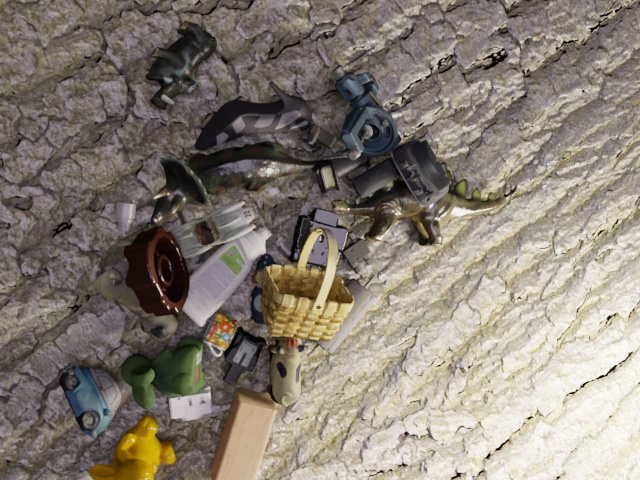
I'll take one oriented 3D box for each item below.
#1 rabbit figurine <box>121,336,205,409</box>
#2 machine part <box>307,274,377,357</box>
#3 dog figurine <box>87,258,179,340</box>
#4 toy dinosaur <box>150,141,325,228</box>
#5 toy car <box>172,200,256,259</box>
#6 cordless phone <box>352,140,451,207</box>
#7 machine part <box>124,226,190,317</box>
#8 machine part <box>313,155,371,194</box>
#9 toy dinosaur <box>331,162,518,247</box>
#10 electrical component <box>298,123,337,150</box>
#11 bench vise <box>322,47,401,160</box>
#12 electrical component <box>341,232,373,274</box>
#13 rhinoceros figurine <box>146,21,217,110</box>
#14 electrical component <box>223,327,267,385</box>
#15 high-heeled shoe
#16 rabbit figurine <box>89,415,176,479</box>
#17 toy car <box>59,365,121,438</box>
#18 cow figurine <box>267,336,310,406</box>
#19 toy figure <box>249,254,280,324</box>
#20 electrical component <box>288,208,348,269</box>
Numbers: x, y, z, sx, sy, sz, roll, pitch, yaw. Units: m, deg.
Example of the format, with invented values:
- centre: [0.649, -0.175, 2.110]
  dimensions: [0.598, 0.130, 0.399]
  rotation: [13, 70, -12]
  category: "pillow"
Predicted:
- centre: [-0.347, 0.292, 1.149]
  dimensions: [0.170, 0.159, 0.121]
  rotation: [0, 107, 3]
  category: "rabbit figurine"
- centre: [0.051, 0.175, 1.247]
  dimensions: [0.079, 0.079, 0.243]
  rotation: [40, 87, -14]
  category: "machine part"
- centre: [-0.364, 0.129, 1.107]
  dimensions: [0.121, 0.172, 0.190]
  rotation: [-36, 96, 3]
  category: "dog figurine"
- centre: [-0.165, -0.143, 1.104]
  dimensions: [0.405, 0.192, 0.131]
  rotation: [-16, 102, -9]
  category: "toy dinosaur"
- centre: [-0.230, -0.021, 1.147]
  dimensions: [0.202, 0.056, 0.073]
  rotation: [-23, 95, 15]
  category: "toy car"
- centre: [0.175, -0.121, 1.164]
  dimensions: [0.184, 0.089, 0.146]
  rotation: [-30, 90, 2]
  category: "cordless phone"
- centre: [-0.321, 0.064, 1.067]
  dimensions: [0.056, 0.179, 0.179]
  rotation: [-13, 100, 9]
  category: "machine part"
- centre: [0.053, -0.164, 1.218]
  dimensions: [0.139, 0.039, 0.084]
  rotation: [-31, 127, -12]
  category: "machine part"
- centre: [0.249, -0.082, 1.249]
  dimensions: [0.471, 0.105, 0.198]
  rotation: [3, 92, -17]
  category: "toy dinosaur"
- centre: [-0.006, -0.222, 1.180]
  dimensions: [0.078, 0.102, 0.045]
  rotation: [32, 93, -4]
  category: "electrical component"
- centre: [0.086, -0.255, 1.132]
  dimensions: [0.129, 0.241, 0.223]
  rotation: [-13, 122, 31]
  category: "bench vise"
- centre: [0.082, 0.029, 1.264]
  dimensions: [0.063, 0.021, 0.094]
  rotation: [-34, 103, -6]
  category: "electrical component"
- centre: [-0.294, -0.360, 1.116]
  dimensions: [0.112, 0.073, 0.190]
  rotation: [38, 86, -24]
  category: "rhinoceros figurine"
- centre: [-0.179, 0.267, 1.221]
  dimensions: [0.075, 0.048, 0.119]
  rotation: [25, 91, -14]
  category: "electrical component"
- centre: [-0.141, -0.241, 1.176]
  dimensions: [0.249, 0.086, 0.145]
  rotation: [-33, 134, 11]
  category: "high-heeled shoe"
- centre: [-0.398, 0.473, 1.135]
  dimensions: [0.162, 0.173, 0.121]
  rotation: [-23, 105, -13]
  category: "rabbit figurine"
- centre: [-0.481, 0.330, 1.144]
  dimensions: [0.103, 0.109, 0.161]
  rotation: [-23, 89, -32]
  category: "toy car"
- centre: [-0.077, 0.276, 1.205]
  dimensions: [0.085, 0.127, 0.194]
  rotation: [1, 99, -16]
  category: "cow figurine"
- centre: [-0.123, 0.110, 1.211]
  dimensions: [0.064, 0.058, 0.154]
  rotation: [1, 96, -23]
  category: "toy figure"
- centre: [-0.003, -0.004, 1.224]
  dimensions: [0.115, 0.058, 0.134]
  rotation: [13, 94, -15]
  category: "electrical component"
